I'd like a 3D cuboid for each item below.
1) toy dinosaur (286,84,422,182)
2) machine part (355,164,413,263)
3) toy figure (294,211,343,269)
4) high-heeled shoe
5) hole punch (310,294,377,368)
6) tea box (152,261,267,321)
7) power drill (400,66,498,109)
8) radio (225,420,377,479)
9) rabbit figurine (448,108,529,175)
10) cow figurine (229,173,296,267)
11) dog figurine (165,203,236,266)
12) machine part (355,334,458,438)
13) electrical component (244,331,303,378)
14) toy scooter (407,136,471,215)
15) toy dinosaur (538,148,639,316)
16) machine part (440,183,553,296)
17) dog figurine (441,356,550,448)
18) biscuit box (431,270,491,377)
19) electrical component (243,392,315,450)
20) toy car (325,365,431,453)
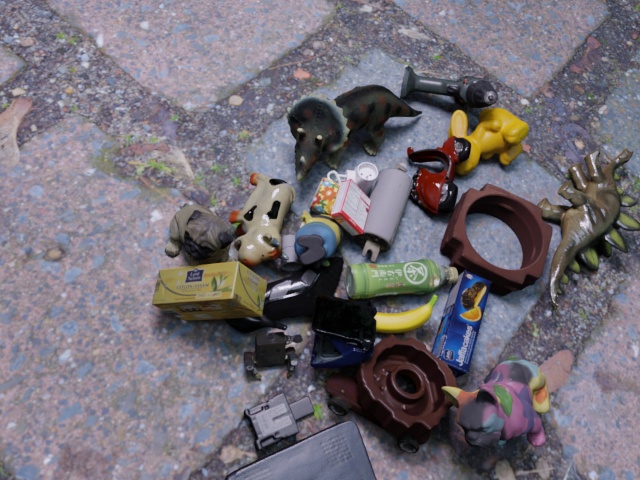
[{"bbox_3d":[0.080,-0.261,1.132,0.405,0.192,0.131,-31,77,-21],"label":"toy dinosaur"},{"bbox_3d":[0.133,-0.062,1.112,0.079,0.079,0.243,23,64,0],"label":"machine part"},{"bbox_3d":[-0.002,0.001,1.011,0.089,0.180,0.082,16,101,-1],"label":"toy figure"},{"bbox_3d":[-0.068,0.094,1.021,0.145,0.086,0.249,13,36,31],"label":"high-heeled shoe"},{"bbox_3d":[0.040,0.168,0.952,0.116,0.092,0.142,11,26,1],"label":"hole punch"},{"bbox_3d":[-0.189,0.090,0.922,0.170,0.098,0.068,-7,62,23],"label":"tea box"},{"bbox_3d":[0.290,-0.348,1.226,0.207,0.085,0.232,5,21,9],"label":"power drill"},{"bbox_3d":[-0.027,0.396,0.868,0.230,0.073,0.131,-19,71,-17],"label":"radio"},{"bbox_3d":[0.359,-0.224,1.218,0.173,0.121,0.162,-39,74,-5],"label":"rabbit figurine"},{"bbox_3d":[-0.104,-0.033,1.032,0.127,0.085,0.195,9,59,22],"label":"cow figurine"},{"bbox_3d":[-0.217,-0.027,0.963,0.121,0.190,0.172,-34,74,-23],"label":"dog figurine"},{"bbox_3d":[0.148,0.253,0.936,0.179,0.056,0.179,11,45,-12],"label":"machine part"},{"bbox_3d":[-0.084,0.204,0.951,0.102,0.078,0.045,2,37,-16],"label":"electrical component"},{"bbox_3d":[0.243,-0.147,1.171,0.135,0.075,0.184,14,78,21],"label":"toy scooter"},{"bbox_3d":[0.589,-0.043,1.182,0.198,0.105,0.471,43,69,6],"label":"toy dinosaur"},{"bbox_3d":[0.367,-0.001,1.126,0.201,0.087,0.201,25,62,3],"label":"machine part"},{"bbox_3d":[0.299,0.266,0.914,0.219,0.109,0.191,38,57,-37],"label":"dog figurine"},{"bbox_3d":[0.273,0.162,1.043,0.063,0.059,0.202,24,63,0],"label":"biscuit box"},{"bbox_3d":[-0.064,0.303,0.918,0.119,0.047,0.075,-16,70,-16],"label":"electrical component"},{"bbox_3d":[0.101,0.298,0.949,0.202,0.053,0.089,26,47,3],"label":"toy car"}]
